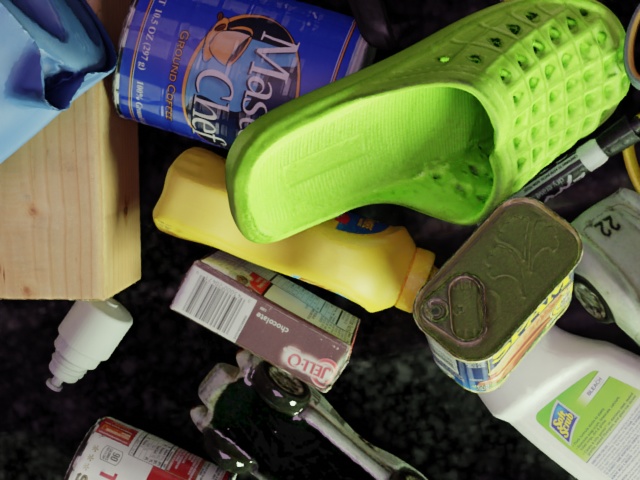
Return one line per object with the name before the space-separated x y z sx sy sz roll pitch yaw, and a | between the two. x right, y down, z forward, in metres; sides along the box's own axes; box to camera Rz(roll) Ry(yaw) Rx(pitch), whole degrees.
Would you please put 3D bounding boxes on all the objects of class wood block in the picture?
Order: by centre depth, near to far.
wood block | -0.170 -0.070 0.688 0.090 0.090 0.206 1 97 6

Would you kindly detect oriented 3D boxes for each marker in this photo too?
marker | 0.152 -0.040 0.677 0.121 0.020 0.020 -36 93 25

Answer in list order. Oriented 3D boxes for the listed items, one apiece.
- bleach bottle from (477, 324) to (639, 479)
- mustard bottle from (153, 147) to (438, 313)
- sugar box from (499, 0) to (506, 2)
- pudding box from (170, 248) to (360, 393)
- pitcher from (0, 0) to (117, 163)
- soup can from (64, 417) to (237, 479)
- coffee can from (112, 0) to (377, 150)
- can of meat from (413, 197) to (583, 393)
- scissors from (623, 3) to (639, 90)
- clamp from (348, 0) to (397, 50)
bleach bottle | 0.196 0.113 0.687 0.251 0.068 0.102 36 94 4
mustard bottle | -0.004 0.000 0.675 0.191 0.096 0.058 22 96 3
sugar box | 0.180 -0.215 0.652 0.176 0.048 0.093 -22 94 10
pudding box | -0.031 0.048 0.689 0.113 0.090 0.039 31 98 2
pitcher | -0.245 -0.076 0.594 0.243 0.149 0.145 -39 107 13
soup can | -0.116 0.170 0.725 0.102 0.068 0.068 23 99 3
coffee can | -0.044 -0.104 0.663 0.140 0.102 0.103 17 99 4
can of meat | 0.106 0.036 0.633 0.057 0.084 0.102 40 80 23
scissors | 0.246 -0.170 0.610 0.096 0.016 0.202 31 97 20
clamp | 0.022 -0.230 0.643 0.164 0.036 0.210 -46 68 -2
